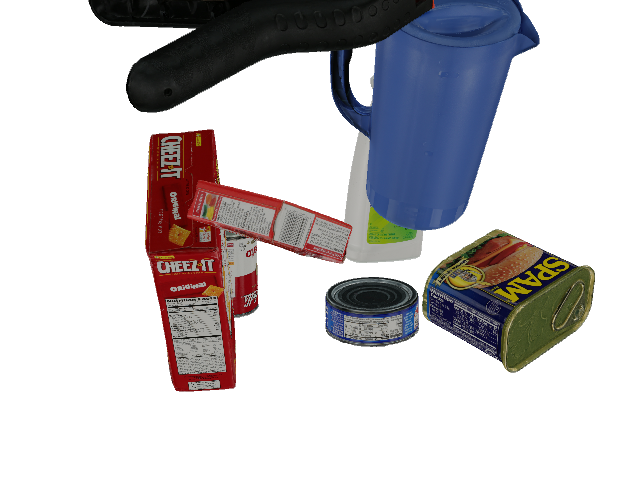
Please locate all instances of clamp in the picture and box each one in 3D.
[{"bbox_3d":[-0.023,-0.104,0.503,0.171,0.039,0.120,-11,42,-4],"label":"clamp"}]

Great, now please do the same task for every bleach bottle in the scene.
[{"bbox_3d":[0.079,-0.102,1.262,0.102,0.251,0.068,-4,19,-19],"label":"bleach bottle"}]

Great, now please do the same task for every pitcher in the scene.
[{"bbox_3d":[0.098,-0.132,1.037,0.144,0.243,0.149,-21,50,-26],"label":"pitcher"}]

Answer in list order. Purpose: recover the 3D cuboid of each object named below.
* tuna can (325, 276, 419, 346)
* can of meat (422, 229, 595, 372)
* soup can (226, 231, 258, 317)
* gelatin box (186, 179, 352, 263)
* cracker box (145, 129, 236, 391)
[{"bbox_3d":[0.046,0.063,0.966,0.086,0.034,0.086,-1,19,0],"label":"tuna can"},{"bbox_3d":[0.138,0.041,0.792,0.101,0.057,0.084,-27,39,-34],"label":"can of meat"},{"bbox_3d":[-0.109,0.032,1.268,0.068,0.102,0.068,0,21,0],"label":"soup can"},{"bbox_3d":[-0.032,-0.011,0.710,0.073,0.030,0.089,16,-1,34],"label":"gelatin box"},{"bbox_3d":[-0.128,0.023,1.063,0.072,0.164,0.214,-5,-43,-3],"label":"cracker box"}]
